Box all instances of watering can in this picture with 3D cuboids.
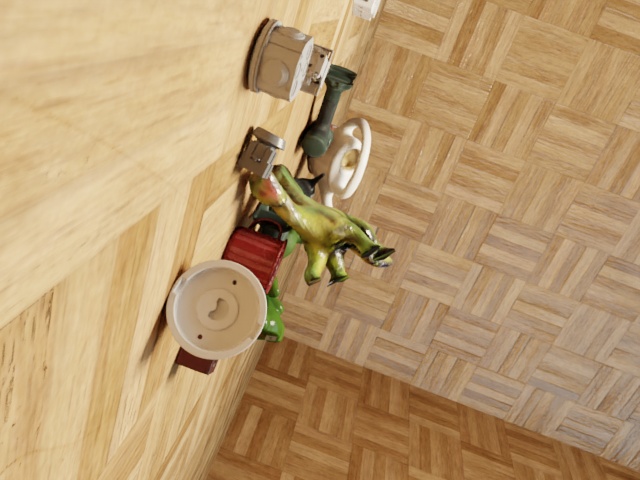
[{"bbox_3d":[0.032,-0.172,1.382,0.104,0.343,0.228,11,21,-32],"label":"watering can"}]

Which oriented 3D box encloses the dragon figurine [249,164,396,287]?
[{"bbox_3d":[0.003,-0.044,0.881,0.121,0.245,0.409,-39,-16,13],"label":"dragon figurine"}]
